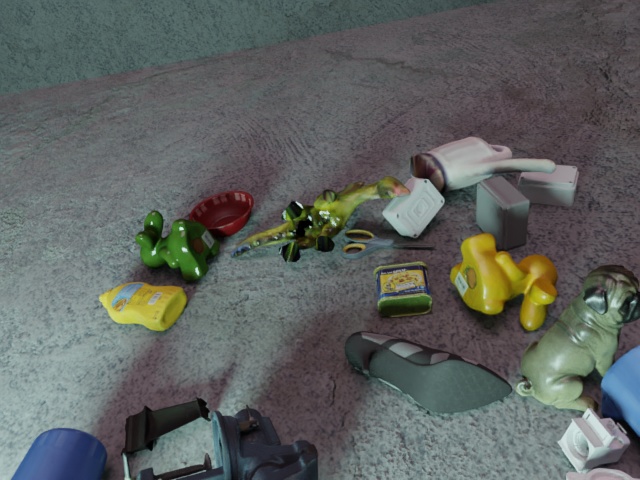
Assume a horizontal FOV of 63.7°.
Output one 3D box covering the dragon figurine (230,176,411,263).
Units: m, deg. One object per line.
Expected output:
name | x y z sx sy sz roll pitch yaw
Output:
dragon figurine | 0.003 -0.058 1.145 0.407 0.121 0.246 -15 12 34

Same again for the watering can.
watering can | 0.340 -0.168 1.166 0.225 0.102 0.351 -20 20 -9
